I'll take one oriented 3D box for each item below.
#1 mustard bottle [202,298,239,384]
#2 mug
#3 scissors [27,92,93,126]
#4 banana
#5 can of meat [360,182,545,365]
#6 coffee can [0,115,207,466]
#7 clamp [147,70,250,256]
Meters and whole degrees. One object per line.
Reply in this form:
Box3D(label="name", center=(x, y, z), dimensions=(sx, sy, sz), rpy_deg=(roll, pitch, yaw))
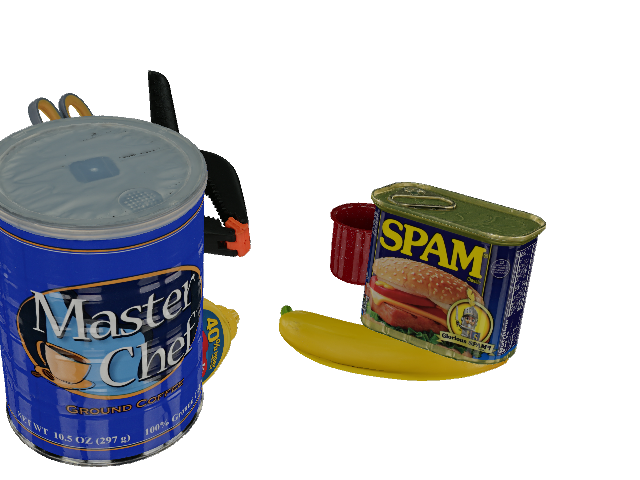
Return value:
Box3D(label="mustard bottle", center=(-0.138, 0.104, 1.022), dimensions=(0.058, 0.096, 0.191), rpy_deg=(10, 21, 28))
Box3D(label="mug", center=(0.066, 0.009, 1.377), dimensions=(0.117, 0.081, 0.093), rpy_deg=(17, 27, 25))
Box3D(label="scissors", center=(-0.217, -0.066, 1.065), dimensions=(0.016, 0.201, 0.096), rpy_deg=(-24, 27, 24))
Box3D(label="banana", center=(0.044, 0.080, 0.836), dimensions=(0.198, 0.037, 0.069), rpy_deg=(11, 30, 22))
Box3D(label="can of meat", center=(0.076, 0.019, 0.641), dimensions=(0.102, 0.084, 0.057), rpy_deg=(18, 23, 30))
Box3D(label="coffee can", center=(-0.108, 0.024, 0.522), dimensions=(0.103, 0.140, 0.103), rpy_deg=(3, 33, -2))
Box3D(label="clamp", center=(-0.126, -0.058, 0.856), dimensions=(0.210, 0.036, 0.164), rpy_deg=(29, 57, 25))
